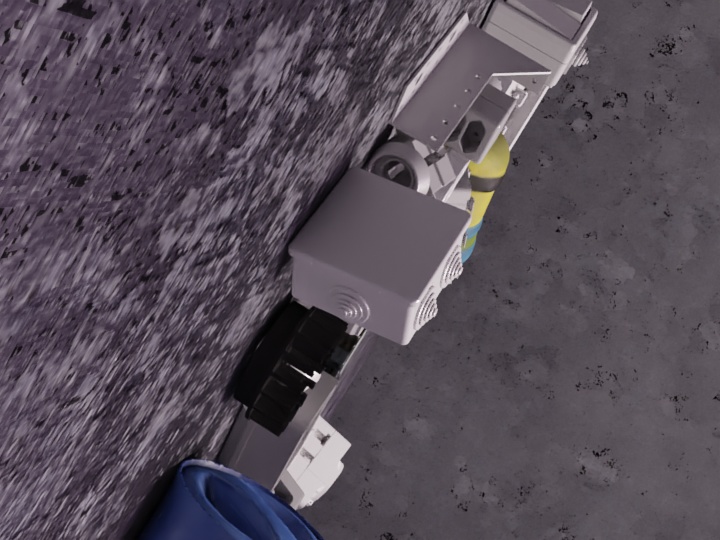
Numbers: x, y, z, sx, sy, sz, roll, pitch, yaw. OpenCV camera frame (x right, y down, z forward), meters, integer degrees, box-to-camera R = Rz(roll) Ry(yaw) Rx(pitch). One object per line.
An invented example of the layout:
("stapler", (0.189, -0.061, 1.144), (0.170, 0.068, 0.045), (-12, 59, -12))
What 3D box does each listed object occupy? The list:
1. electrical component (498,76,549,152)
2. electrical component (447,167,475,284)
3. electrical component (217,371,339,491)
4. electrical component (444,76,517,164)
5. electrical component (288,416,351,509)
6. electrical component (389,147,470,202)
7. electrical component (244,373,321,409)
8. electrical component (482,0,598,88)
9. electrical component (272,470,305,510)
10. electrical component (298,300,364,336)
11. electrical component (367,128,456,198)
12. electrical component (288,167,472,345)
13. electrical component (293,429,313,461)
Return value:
("electrical component", (0.146, -0.188, 1.119), (0.121, 0.079, 0.063), (-59, 154, 4))
("electrical component", (0.062, -0.042, 0.964), (0.121, 0.063, 0.078), (97, -6, -46))
("electrical component", (-0.074, 0.135, 0.956), (0.078, 0.057, 0.113), (-53, 173, -50))
("electrical component", (0.090, -0.136, 0.861), (0.076, 0.066, 0.047), (-55, 174, -39))
("electrical component", (-0.078, 0.224, 1.206), (0.089, 0.062, 0.150), (-50, -174, -27))
("electrical component", (0.046, -0.074, 0.866), (0.078, 0.057, 0.058), (-56, 175, -28))
("electrical component", (-0.067, 0.094, 0.880), (0.065, 0.044, 0.044), (-47, 169, -46))
("electrical component", (0.162, -0.212, 0.943), (0.061, 0.096, 0.061), (-55, 174, -36))
("electrical component", (-0.104, 0.218, 1.018), (0.089, 0.050, 0.055), (-24, -163, 35))
("electrical component", (-0.015, 0.021, 0.853), (0.045, 0.055, 0.045), (-58, 175, -7))
("electrical component", (0.035, -0.074, 0.778), (0.048, 0.066, 0.055), (-15, -166, 34))
("electrical component", (0.012, -0.009, 0.685), (0.099, 0.100, 0.048), (-55, 161, -39))
("electrical component", (-0.081, 0.159, 1.057), (0.045, 0.055, 0.045), (-58, 175, -7))
